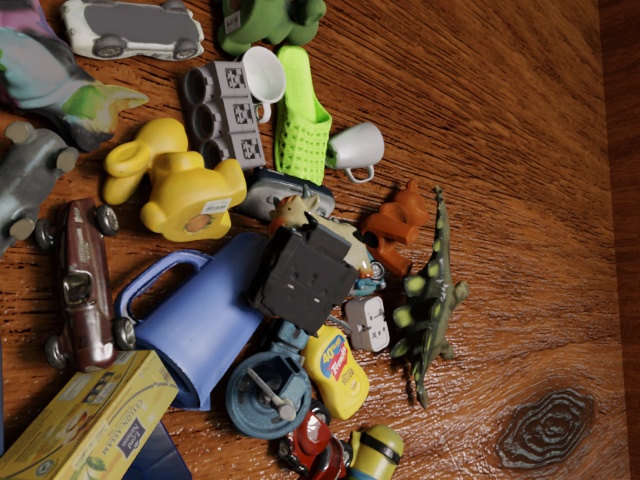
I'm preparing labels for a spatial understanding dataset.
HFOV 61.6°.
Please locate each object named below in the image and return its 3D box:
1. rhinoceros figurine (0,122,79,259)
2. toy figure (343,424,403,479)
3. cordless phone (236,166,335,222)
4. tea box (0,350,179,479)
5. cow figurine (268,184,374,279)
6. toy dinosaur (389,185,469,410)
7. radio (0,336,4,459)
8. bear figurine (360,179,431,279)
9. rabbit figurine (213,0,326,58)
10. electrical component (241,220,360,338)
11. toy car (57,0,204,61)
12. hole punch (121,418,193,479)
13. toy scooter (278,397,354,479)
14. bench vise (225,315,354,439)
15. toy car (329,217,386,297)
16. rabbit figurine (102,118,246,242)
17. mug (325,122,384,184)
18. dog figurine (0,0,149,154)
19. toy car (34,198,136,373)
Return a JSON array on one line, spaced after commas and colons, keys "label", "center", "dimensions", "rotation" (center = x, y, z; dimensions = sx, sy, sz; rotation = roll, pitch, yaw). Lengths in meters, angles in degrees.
[{"label": "rhinoceros figurine", "center": [-0.330, -0.036, 0.555], "dimensions": [0.073, 0.112, 0.190], "rotation": [35, 74, -28]}, {"label": "toy figure", "center": [0.089, 0.416, 0.951], "dimensions": [0.082, 0.089, 0.180], "rotation": [58, 46, -34]}, {"label": "cordless phone", "center": [-0.071, -0.016, 0.854], "dimensions": [0.146, 0.089, 0.184], "rotation": [13, 103, -28]}, {"label": "tea box", "center": [-0.239, 0.198, 0.564], "dimensions": [0.068, 0.098, 0.170], "rotation": [69, 30, -27]}, {"label": "cow figurine", "center": [-0.002, -0.002, 0.785], "dimensions": [0.194, 0.085, 0.127], "rotation": [13, 62, -54]}, {"label": "toy dinosaur", "center": [0.214, 0.120, 1.035], "dimensions": [0.198, 0.105, 0.470], "rotation": [-22, 117, -59]}, {"label": "radio", "center": [-0.377, 0.202, 0.504], "dimensions": [0.131, 0.073, 0.229], "rotation": [1, 83, -46]}, {"label": "bear figurine", "center": [0.171, -0.031, 1.075], "dimensions": [0.196, 0.132, 0.120], "rotation": [-31, 139, -40]}, {"label": "rabbit figurine", "center": [-0.062, -0.367, 0.853], "dimensions": [0.170, 0.159, 0.121], "rotation": [-5, 78, -48]}, {"label": "electrical component", "center": [-0.020, 0.044, 0.688], "dimensions": [0.115, 0.058, 0.134], "rotation": [29, 92, -27]}, {"label": "toy car", "center": [-0.243, -0.281, 0.720], "dimensions": [0.202, 0.056, 0.073], "rotation": [-20, 93, -47]}, {"label": "hole punch", "center": [-0.229, 0.268, 0.641], "dimensions": [0.116, 0.092, 0.142], "rotation": [-37, 115, -39]}, {"label": "toy scooter", "center": [-0.016, 0.350, 0.863], "dimensions": [0.135, 0.075, 0.183], "rotation": [-52, 126, -35]}, {"label": "bench vise", "center": [-0.050, 0.184, 0.745], "dimensions": [0.129, 0.240, 0.223], "rotation": [39, 81, -7]}, {"label": "toy car", "center": [0.033, 0.043, 0.936], "dimensions": [0.103, 0.109, 0.161], "rotation": [-41, 106, -22]}, {"label": "rabbit figurine", "center": [-0.201, -0.084, 0.704], "dimensions": [0.162, 0.122, 0.173], "rotation": [-14, 66, -28]}, {"label": "mug", "center": [0.057, -0.158, 1.007], "dimensions": [0.107, 0.081, 0.109], "rotation": [-20, 104, -35]}, {"label": "dog figurine", "center": [-0.309, -0.204, 0.608], "dimensions": [0.219, 0.109, 0.191], "rotation": [12, 73, -49]}, {"label": "toy car", "center": [-0.266, 0.046, 0.602], "dimensions": [0.053, 0.089, 0.202], "rotation": [80, -2, -76]}]
